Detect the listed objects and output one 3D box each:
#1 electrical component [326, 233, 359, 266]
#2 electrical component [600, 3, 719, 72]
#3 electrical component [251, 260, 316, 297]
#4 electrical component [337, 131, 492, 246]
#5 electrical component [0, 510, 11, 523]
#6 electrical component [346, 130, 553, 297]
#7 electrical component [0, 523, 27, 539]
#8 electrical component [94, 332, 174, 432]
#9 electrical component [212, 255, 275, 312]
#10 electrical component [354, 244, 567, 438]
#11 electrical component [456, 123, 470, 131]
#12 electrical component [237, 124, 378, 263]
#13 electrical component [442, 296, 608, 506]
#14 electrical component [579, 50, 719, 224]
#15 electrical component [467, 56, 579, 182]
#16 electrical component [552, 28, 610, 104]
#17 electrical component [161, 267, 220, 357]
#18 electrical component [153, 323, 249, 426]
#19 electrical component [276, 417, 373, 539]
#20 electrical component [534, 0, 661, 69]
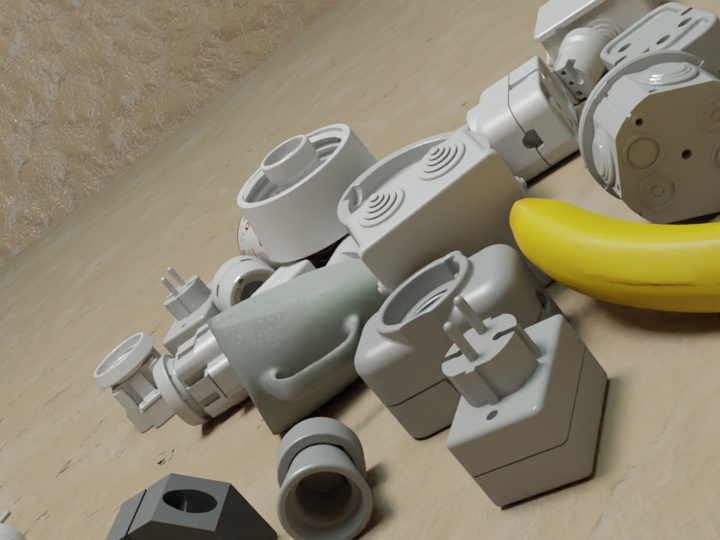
[{"bbox_3d":[0.000,0.000,0.747,0.043,0.043,0.081,-27,21,35],"label":"electrical component"},{"bbox_3d":[0.184,-0.111,0.618,0.054,0.059,0.095,-36,17,10],"label":"electrical component"},{"bbox_3d":[-0.061,0.033,0.785,0.065,0.047,0.077,-46,18,-23],"label":"electrical component"},{"bbox_3d":[0.047,-0.036,0.701,0.108,0.060,0.108,-23,27,12],"label":"electrical component"},{"bbox_3d":[-0.295,0.214,0.816,0.077,0.043,0.079,-24,22,41],"label":"electrical component"},{"bbox_3d":[0.052,-0.016,0.587,0.100,0.099,0.048,-38,30,5],"label":"electrical component"},{"bbox_3d":[-0.252,0.204,0.734,0.055,0.055,0.047,-41,13,-6],"label":"electrical component"},{"bbox_3d":[-0.176,0.088,0.865,0.058,0.057,0.078,-41,17,-5],"label":"electrical component"},{"bbox_3d":[-0.087,0.019,0.865,0.055,0.055,0.047,-42,21,-10],"label":"electrical component"},{"bbox_3d":[0.047,0.032,0.536,0.095,0.059,0.053,-32,18,23],"label":"electrical component"},{"bbox_3d":[0.068,-0.075,0.791,0.066,0.047,0.076,-30,19,29],"label":"electrical component"},{"bbox_3d":[-0.040,-0.063,0.786,0.108,0.060,0.108,-29,24,14],"label":"electrical component"},{"bbox_3d":[0.060,0.045,0.448,0.047,0.076,0.065,-28,20,32],"label":"electrical component"},{"bbox_3d":[0.153,-0.065,0.533,0.080,0.080,0.051,-36,22,11],"label":"electrical component"},{"bbox_3d":[0.115,-0.103,0.755,0.059,0.053,0.095,-32,18,22],"label":"electrical component"},{"bbox_3d":[0.164,-0.152,0.804,0.040,0.040,0.046,-20,31,47],"label":"electrical component"},{"bbox_3d":[-0.139,0.030,0.905,0.047,0.075,0.083,-33,18,21],"label":"electrical component"},{"bbox_3d":[-0.109,0.074,0.763,0.057,0.058,0.078,-35,17,5],"label":"electrical component"},{"bbox_3d":[-0.018,0.101,0.522,0.045,0.045,0.055,-37,16,7],"label":"electrical component"},{"bbox_3d":[0.191,-0.202,0.858,0.100,0.048,0.099,-31,19,26],"label":"electrical component"}]
